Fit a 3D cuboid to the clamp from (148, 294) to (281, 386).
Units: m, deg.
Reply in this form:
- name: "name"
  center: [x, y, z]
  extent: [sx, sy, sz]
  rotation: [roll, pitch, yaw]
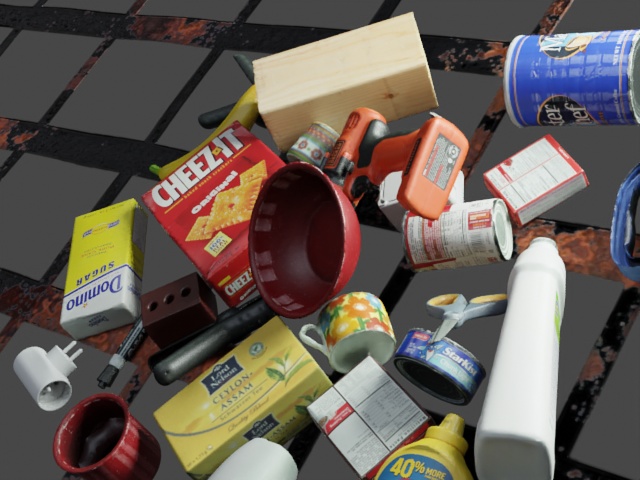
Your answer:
- name: "clamp"
  center: [-0.102, 0.097, 1.177]
  extent: [0.209, 0.036, 0.165]
  rotation: [-31, 5, -18]

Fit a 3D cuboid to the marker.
- name: "marker"
  center: [-0.226, 0.125, 1.266]
  extent: [0.020, 0.020, 0.121]
  rotation: [12, 60, 37]

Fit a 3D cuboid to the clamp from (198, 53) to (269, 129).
- name: "clamp"
  center: [-0.077, -0.199, 1.443]
  extent: [0.172, 0.039, 0.120]
  rotation: [8, 73, 29]

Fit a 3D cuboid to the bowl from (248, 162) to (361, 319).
- name: "bowl"
  center: [-0.007, 0.001, 1.109]
  extent: [0.162, 0.055, 0.162]
  rotation: [-4, 85, 50]

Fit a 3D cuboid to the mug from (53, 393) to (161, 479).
- name: "mug"
  center: [-0.227, 0.217, 1.141]
  extent: [0.093, 0.081, 0.117]
  rotation: [-39, 44, -5]

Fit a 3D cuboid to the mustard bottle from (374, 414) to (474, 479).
- name: "mustard bottle"
  center: [0.087, 0.241, 0.952]
  extent: [0.096, 0.058, 0.191]
  rotation: [6, 56, 38]

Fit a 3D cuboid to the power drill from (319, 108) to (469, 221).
- name: "power drill"
  center: [0.061, -0.061, 1.142]
  extent: [0.188, 0.057, 0.184]
  rotation: [5, 69, 54]

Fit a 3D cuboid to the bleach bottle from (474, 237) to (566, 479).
- name: "bleach bottle"
  center: [0.195, 0.103, 0.994]
  extent: [0.068, 0.102, 0.250]
  rotation: [4, 48, 16]

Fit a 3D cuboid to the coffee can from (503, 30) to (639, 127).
- name: "coffee can"
  center: [0.284, -0.175, 1.167]
  extent: [0.141, 0.102, 0.102]
  rotation: [3, 55, 32]

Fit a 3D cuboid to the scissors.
- name: "scissors"
  center: [0.145, 0.073, 1.014]
  extent: [0.096, 0.016, 0.201]
  rotation: [-6, 6, 2]

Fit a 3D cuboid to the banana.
- name: "banana"
  center: [-0.145, -0.128, 1.407]
  extent: [0.198, 0.037, 0.070]
  rotation: [-34, 64, 14]

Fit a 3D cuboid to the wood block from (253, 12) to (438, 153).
- name: "wood block"
  center: [0.031, -0.192, 1.316]
  extent: [0.206, 0.090, 0.090]
  rotation: [-15, 56, 9]

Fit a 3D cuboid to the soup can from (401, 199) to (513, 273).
- name: "soup can"
  center: [0.145, -0.004, 1.125]
  extent: [0.102, 0.068, 0.068]
  rotation: [-8, 49, 24]

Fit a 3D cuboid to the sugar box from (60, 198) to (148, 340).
- name: "sugar box"
  center: [-0.272, 0.035, 1.353]
  extent: [0.093, 0.048, 0.176]
  rotation: [-18, 45, 16]

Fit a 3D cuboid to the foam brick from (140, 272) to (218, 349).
- name: "foam brick"
  center: [-0.164, 0.083, 1.242]
  extent: [0.078, 0.051, 0.053]
  rotation: [-24, 44, 10]

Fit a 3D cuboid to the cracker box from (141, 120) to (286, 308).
- name: "cracker box"
  center: [-0.104, -0.037, 1.297]
  extent: [0.164, 0.072, 0.214]
  rotation: [-39, 43, -6]

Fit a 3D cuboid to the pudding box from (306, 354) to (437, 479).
- name: "pudding box"
  center: [0.051, 0.178, 1.044]
  extent: [0.090, 0.039, 0.114]
  rotation: [-39, 46, -6]

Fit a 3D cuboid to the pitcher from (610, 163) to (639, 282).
- name: "pitcher"
  center: [0.370, -0.063, 1.008]
  extent: [0.149, 0.145, 0.242]
  rotation: [15, 51, 1]

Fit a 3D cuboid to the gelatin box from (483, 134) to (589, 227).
- name: "gelatin box"
  center: [0.232, -0.064, 1.153]
  extent: [0.089, 0.030, 0.073]
  rotation: [-32, 45, 2]

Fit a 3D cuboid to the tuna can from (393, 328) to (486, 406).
- name: "tuna can"
  center: [0.113, 0.122, 1.020]
  extent: [0.086, 0.086, 0.033]
  rotation: [17, 65, 39]
